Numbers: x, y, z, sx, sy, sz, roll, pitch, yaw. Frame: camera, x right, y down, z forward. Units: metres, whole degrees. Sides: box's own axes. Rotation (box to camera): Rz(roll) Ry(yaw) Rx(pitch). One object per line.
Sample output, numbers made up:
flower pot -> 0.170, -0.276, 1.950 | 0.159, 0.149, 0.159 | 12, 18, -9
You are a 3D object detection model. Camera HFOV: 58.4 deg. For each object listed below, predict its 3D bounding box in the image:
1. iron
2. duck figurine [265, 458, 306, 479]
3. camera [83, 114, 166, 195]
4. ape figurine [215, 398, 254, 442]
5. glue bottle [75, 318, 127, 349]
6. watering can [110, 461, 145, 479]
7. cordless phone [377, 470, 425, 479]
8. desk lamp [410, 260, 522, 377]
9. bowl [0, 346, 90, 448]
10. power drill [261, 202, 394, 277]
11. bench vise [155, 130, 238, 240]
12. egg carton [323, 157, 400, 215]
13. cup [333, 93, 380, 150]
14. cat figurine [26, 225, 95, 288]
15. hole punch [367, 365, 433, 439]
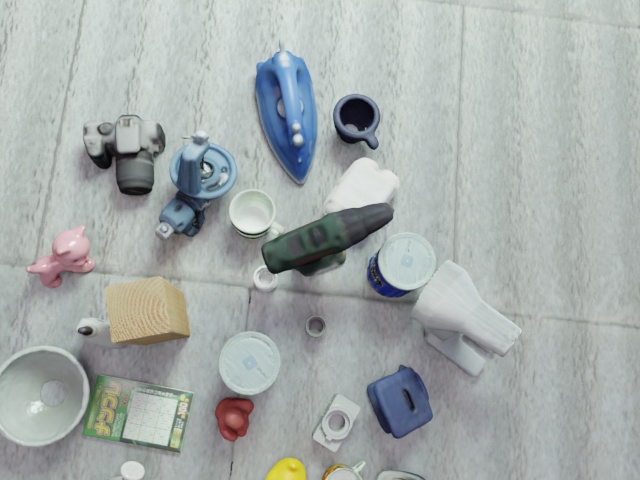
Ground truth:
iron -> -0.055, -0.247, 1.098 | 0.118, 0.141, 0.258 | -11, 80, -6
duck figurine -> -0.060, 0.435, 0.991 | 0.077, 0.086, 0.105 | 20, 78, 0
camera -> -0.367, -0.158, 1.077 | 0.143, 0.101, 0.137 | -4, 79, -5
ape figurine -> -0.150, 0.312, 1.005 | 0.078, 0.092, 0.076 | -41, 84, -11
glue bottle -> -0.379, 0.157, 0.976 | 0.078, 0.173, 0.037 | 23, 78, 1
watering can -> -0.340, 0.440, 0.912 | 0.101, 0.194, 0.173 | 7, 78, -3
cordless phone -> 0.147, 0.471, 0.949 | 0.094, 0.185, 0.147 | 4, 78, -3
desk lamp -> 0.252, 0.141, 1.008 | 0.203, 0.213, 0.118 | 37, 79, 4
bowl -> -0.476, 0.269, 0.997 | 0.167, 0.074, 0.167 | 1, 79, -4
power drill -> 0.009, 0.004, 1.019 | 0.230, 0.208, 0.075 | -21, 81, -8
bench vise -> -0.217, -0.095, 1.015 | 0.121, 0.219, 0.207 | 13, 78, -1
egg carton -> 0.080, -0.085, 1.113 | 0.107, 0.069, 0.150 | 33, 78, 3
cup -> 0.075, -0.217, 1.126 | 0.092, 0.095, 0.118 | -32, 83, -10
cat figurine -> -0.461, 0.028, 1.024 | 0.128, 0.117, 0.067 | -29, 82, -9
hole punch -> 0.148, 0.289, 1.033 | 0.101, 0.091, 0.108 | -22, 81, -8
